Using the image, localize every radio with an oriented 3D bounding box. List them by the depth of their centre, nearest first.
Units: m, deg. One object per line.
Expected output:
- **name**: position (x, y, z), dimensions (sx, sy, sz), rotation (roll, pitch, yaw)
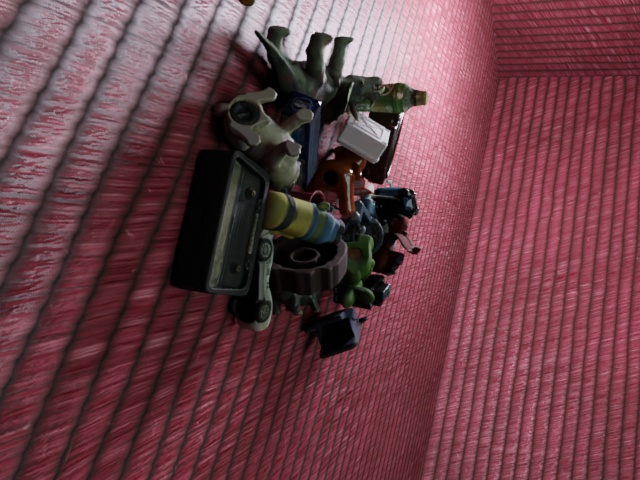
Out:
- **radio**: position (-0.157, -0.023, 0.889), dimensions (0.131, 0.073, 0.229), rotation (27, 73, -64)

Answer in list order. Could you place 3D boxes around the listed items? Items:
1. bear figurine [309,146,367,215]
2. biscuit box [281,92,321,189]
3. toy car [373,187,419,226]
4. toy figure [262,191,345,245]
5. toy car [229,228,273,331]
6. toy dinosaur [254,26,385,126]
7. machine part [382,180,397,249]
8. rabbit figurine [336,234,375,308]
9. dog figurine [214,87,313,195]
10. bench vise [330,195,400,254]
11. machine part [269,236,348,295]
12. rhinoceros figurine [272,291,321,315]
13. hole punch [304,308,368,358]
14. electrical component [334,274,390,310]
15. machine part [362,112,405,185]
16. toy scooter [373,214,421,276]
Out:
- **bear figurine**: position (0.052, -0.151, 1.264), dimensions (0.196, 0.120, 0.131), rotation (-46, 144, -63)
- **biscuit box**: position (-0.038, -0.189, 1.044), dimensions (0.202, 0.059, 0.063), rotation (97, 18, -58)
- **toy car**: position (0.214, -0.108, 1.553), dimensions (0.103, 0.162, 0.109), rotation (-35, 112, -57)
- **toy figure**: position (-0.035, -0.041, 1.004), dimensions (0.180, 0.089, 0.082), rotation (19, 68, -24)
- **toy car**: position (-0.124, 0.068, 0.984), dimensions (0.056, 0.074, 0.201), rotation (-17, 112, -59)
- **toy dinosaur**: position (-0.023, -0.312, 1.061), dimensions (0.405, 0.131, 0.192), rotation (-23, 126, -52)
- **machine part**: position (0.204, -0.061, 1.653), dimensions (0.079, 0.079, 0.243), rotation (-5, 100, -65)
- **rabbit figurine**: position (0.084, 0.089, 1.324), dimensions (0.170, 0.121, 0.159), rotation (89, -13, -54)
- **dog figurine**: position (-0.109, -0.162, 0.959), dimensions (0.121, 0.172, 0.190), rotation (-61, -177, -27)
- **bench vise**: position (0.111, -0.047, 1.403), dimensions (0.240, 0.129, 0.223), rotation (55, 51, -68)
- **machine part**: position (-0.031, 0.045, 1.074), dimensions (0.179, 0.180, 0.056), rotation (-48, 140, -51)
- **rhinoceros figurine**: position (-0.042, 0.107, 1.186), dimensions (0.190, 0.073, 0.112), rotation (-12, 96, -62)
- **hole punch**: position (0.033, 0.210, 1.308), dimensions (0.092, 0.142, 0.116), rotation (57, 22, -15)
- **electrical component**: position (0.119, 0.135, 1.455), dimensions (0.115, 0.134, 0.058), rotation (-42, 133, -57)
- **machine part**: position (0.161, -0.260, 1.419), dimensions (0.201, 0.087, 0.200), rotation (-63, 166, -64)
- **toy scooter**: position (0.207, 0.029, 1.471), dimensions (0.075, 0.135, 0.183), rotation (12, 113, -43)
